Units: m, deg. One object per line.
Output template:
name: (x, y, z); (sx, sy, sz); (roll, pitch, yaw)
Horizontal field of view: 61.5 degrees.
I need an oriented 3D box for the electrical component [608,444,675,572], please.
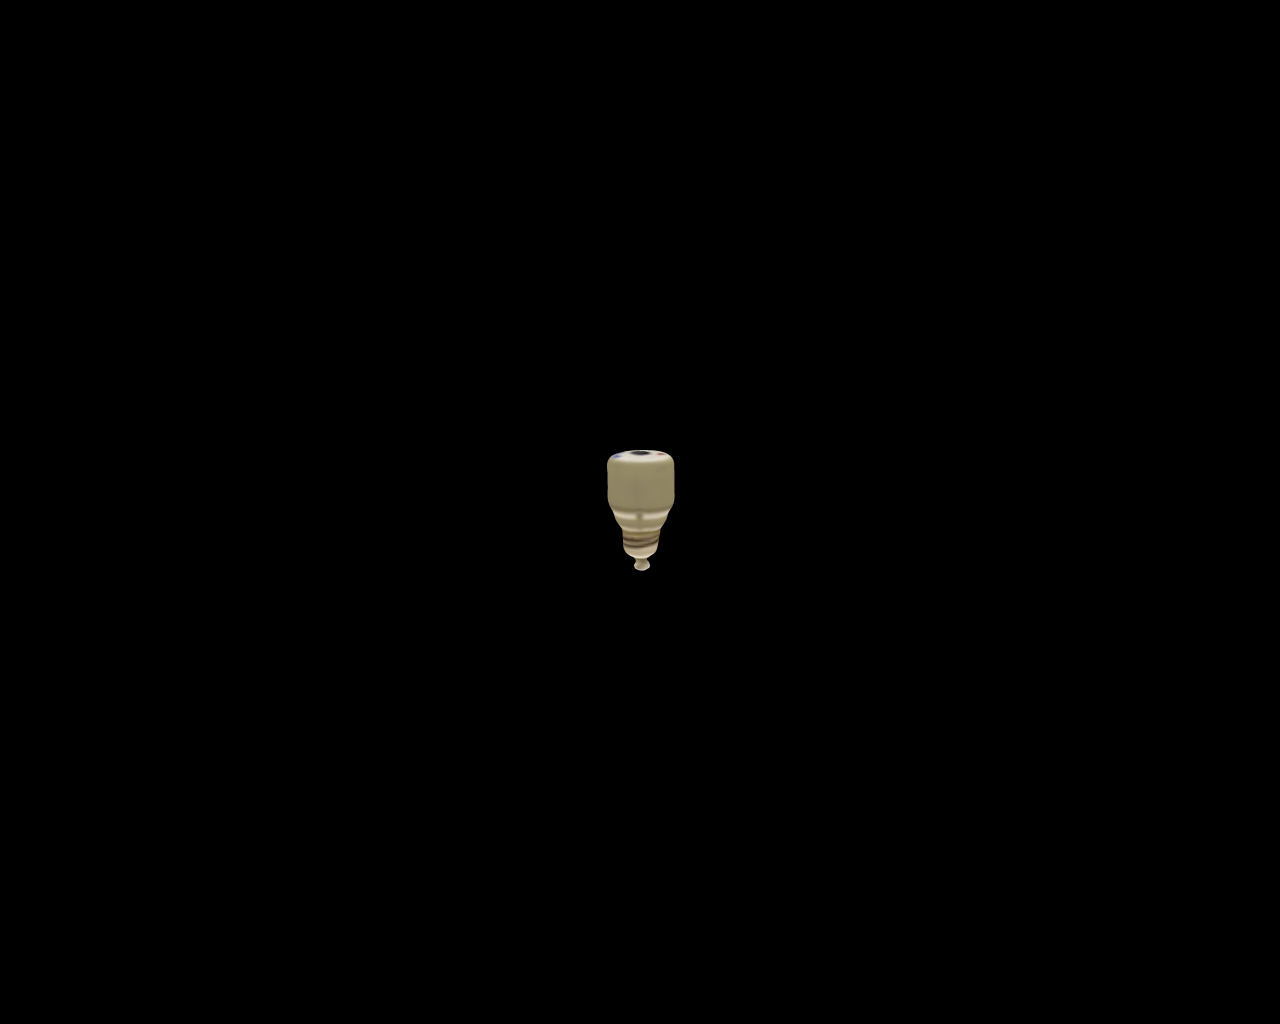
electrical component: (0.001, -0.003, 0.650); (0.040, 0.078, 0.040); (0, 14, 0)
